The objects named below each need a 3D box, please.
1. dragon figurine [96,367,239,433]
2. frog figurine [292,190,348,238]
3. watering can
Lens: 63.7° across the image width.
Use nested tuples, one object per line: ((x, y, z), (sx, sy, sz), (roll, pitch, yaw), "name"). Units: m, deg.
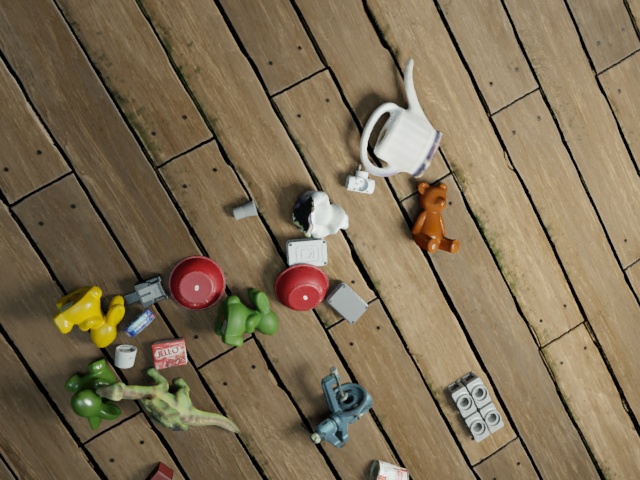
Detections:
((-0.393, 0.465, 1.382), (0.409, 0.243, 0.122), (26, 87, -9), "dragon figurine")
((0.005, -0.075, 1.486), (0.160, 0.122, 0.137), (-6, 89, -45), "frog figurine")
((0.256, -0.329, 1.489), (0.223, 0.104, 0.348), (28, 90, -12), "watering can")
